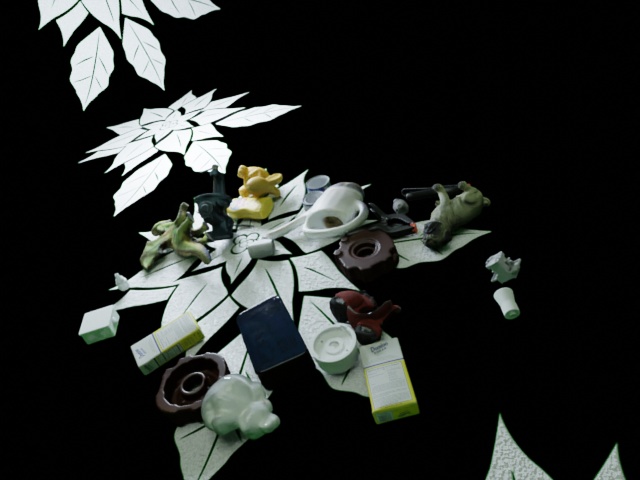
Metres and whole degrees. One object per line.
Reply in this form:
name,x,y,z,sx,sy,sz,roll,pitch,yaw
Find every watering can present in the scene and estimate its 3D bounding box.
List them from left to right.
watering can,0.005,-0.081,1.611,0.346,0.102,0.229,-5,36,33

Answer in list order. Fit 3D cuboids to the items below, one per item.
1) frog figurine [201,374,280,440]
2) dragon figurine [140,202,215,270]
frog figurine,-0.167,0.358,1.085,0.139,0.121,0.159,-21,19,-39
dragon figurine,-0.486,0.022,1.708,0.242,0.120,0.418,-37,35,3
